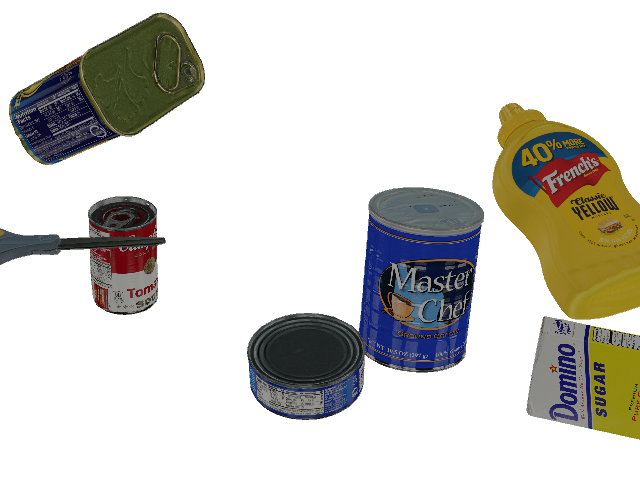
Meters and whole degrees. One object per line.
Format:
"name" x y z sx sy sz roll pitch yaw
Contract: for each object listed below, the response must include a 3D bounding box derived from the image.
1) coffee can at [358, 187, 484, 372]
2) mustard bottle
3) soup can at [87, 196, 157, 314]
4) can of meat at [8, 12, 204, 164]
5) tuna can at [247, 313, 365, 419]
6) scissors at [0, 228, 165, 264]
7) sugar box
"coffee can" 0.090 0.034 0.974 0.103 0.140 0.103 3 23 -1
"mustard bottle" 0.185 -0.034 0.805 0.096 0.192 0.058 -16 -36 -13
"soup can" -0.199 0.016 1.081 0.068 0.102 0.068 3 30 -2
"can of meat" -0.139 -0.096 0.687 0.084 0.057 0.102 -16 20 38
"tuna can" -0.010 0.092 0.780 0.086 0.034 0.086 -1 32 0
"scissors" -0.237 0.011 0.871 0.202 0.016 0.096 4 24 8
"sugar box" 0.288 0.136 1.000 0.176 0.093 0.048 9 22 11
